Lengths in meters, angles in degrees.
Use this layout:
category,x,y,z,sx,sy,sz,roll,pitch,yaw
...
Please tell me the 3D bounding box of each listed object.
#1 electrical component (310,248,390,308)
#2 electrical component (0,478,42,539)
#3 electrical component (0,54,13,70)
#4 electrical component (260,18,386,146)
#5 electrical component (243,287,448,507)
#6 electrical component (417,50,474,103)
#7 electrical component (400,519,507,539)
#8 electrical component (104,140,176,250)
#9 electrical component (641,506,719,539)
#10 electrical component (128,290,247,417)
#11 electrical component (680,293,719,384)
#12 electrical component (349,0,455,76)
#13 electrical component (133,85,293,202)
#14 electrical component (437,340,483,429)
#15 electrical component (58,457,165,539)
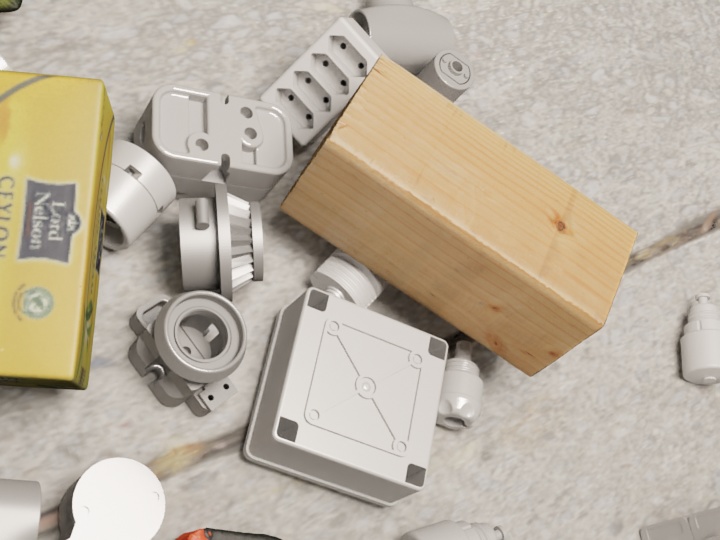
category,x,y,z,sx,sy,sz,roll,pitch,yaw
electrical component,0.000,0.000,0.742,0.043,0.043,0.081,46,55,-3
electrical component,-0.212,0.147,0.561,0.077,0.044,0.079,10,64,-24
electrical component,-0.248,-0.106,0.659,0.044,0.044,0.065,45,60,-4
electrical component,-0.020,-0.138,0.781,0.047,0.083,0.075,48,17,-2
electrical component,-0.007,0.082,0.693,0.109,0.056,0.108,23,59,-18
electrical component,0.058,-0.139,0.822,0.044,0.065,0.044,11,63,-24
electrical component,0.061,0.181,0.695,0.078,0.040,0.040,-10,73,-31
electrical component,-0.152,-0.046,0.675,0.055,0.055,0.047,39,60,-8
electrical component,0.269,0.203,0.730,0.062,0.150,0.089,-3,70,-31
electrical component,-0.103,0.046,0.658,0.058,0.057,0.078,-35,87,-35
electrical component,0.280,0.056,0.870,0.040,0.040,0.078,15,62,-22
electrical component,0.026,-0.194,0.843,0.077,0.044,0.079,-3,70,-29
electrical component,-0.100,-0.080,0.715,0.095,0.059,0.053,7,65,-25
electrical component,0.069,0.078,0.750,0.035,0.035,0.061,23,57,-18
electrical component,-0.142,0.166,0.572,0.052,0.074,0.138,24,59,-17
